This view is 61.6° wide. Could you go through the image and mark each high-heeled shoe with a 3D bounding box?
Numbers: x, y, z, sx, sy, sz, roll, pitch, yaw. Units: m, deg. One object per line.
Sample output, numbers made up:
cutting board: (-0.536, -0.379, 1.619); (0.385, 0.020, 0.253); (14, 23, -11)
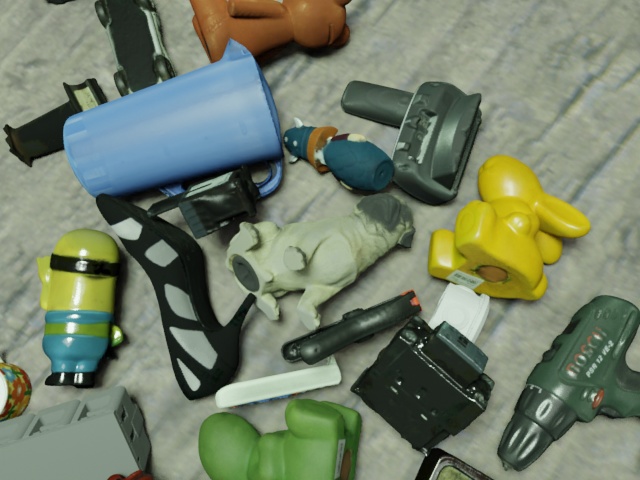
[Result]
high-heeled shoe: (-0.188, 0.066, 0.622); (0.249, 0.086, 0.145); (36, 94, 5)

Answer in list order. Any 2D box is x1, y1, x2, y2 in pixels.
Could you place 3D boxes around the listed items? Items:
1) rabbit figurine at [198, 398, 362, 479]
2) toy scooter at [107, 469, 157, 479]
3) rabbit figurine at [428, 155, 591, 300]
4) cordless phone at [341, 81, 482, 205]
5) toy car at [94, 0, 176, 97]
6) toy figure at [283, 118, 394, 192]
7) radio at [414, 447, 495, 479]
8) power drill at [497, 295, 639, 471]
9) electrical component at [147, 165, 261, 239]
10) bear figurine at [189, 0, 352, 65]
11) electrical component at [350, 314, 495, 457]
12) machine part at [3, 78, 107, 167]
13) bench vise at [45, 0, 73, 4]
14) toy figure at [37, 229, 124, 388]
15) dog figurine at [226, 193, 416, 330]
rabbit figurine: (-0.051, 0.242, 0.578); (0.170, 0.121, 0.159); (3, 83, 20)
toy scooter: (-0.150, 0.278, 0.523); (0.135, 0.184, 0.075); (53, 44, -1)
rabbit figurine: (0.223, -0.026, 0.627); (0.162, 0.121, 0.173); (16, 58, 2)
cordless phone: (0.101, -0.136, 0.681); (0.184, 0.088, 0.146); (18, 78, 17)
toy car: (-0.245, -0.259, 0.720); (0.073, 0.056, 0.202); (-20, 75, 3)
toy figure: (0.018, -0.105, 0.664); (0.155, 0.057, 0.064); (30, 93, 34)
radio: (0.130, 0.350, 0.550); (0.131, 0.073, 0.229); (27, 78, 7)
power drill: (0.331, 0.193, 0.590); (0.207, 0.086, 0.232); (28, 75, 15)
electrical component: (-0.131, -0.038, 0.609); (0.119, 0.075, 0.047); (-23, 111, 5)
bear figurine: (-0.062, -0.295, 0.693); (0.196, 0.120, 0.132); (-24, 73, -7)
electrical component: (0.114, 0.149, 0.575); (0.115, 0.058, 0.134); (38, 122, 9)
machine part: (-0.341, -0.153, 0.704); (0.139, 0.039, 0.084); (-33, 86, -9)
bench vise: (-0.316, -0.409, 0.674); (0.224, 0.240, 0.129); (5, 72, -14)
toy figure: (-0.272, 0.077, 0.619); (0.089, 0.082, 0.180); (-11, 71, 29)
dog figurine: (0.001, 0.002, 0.645); (0.173, 0.121, 0.190); (23, 42, 34)
